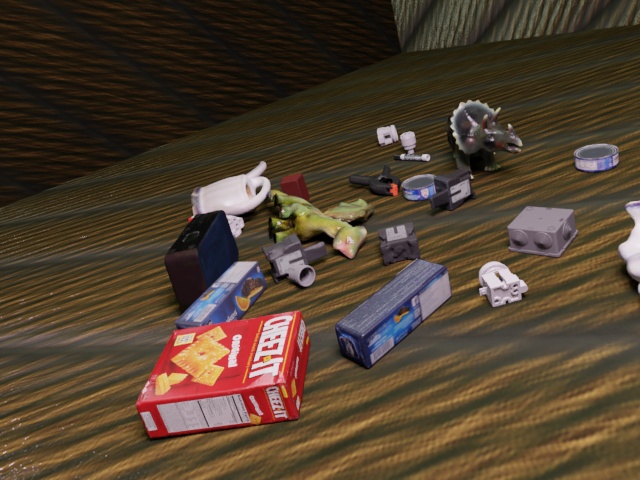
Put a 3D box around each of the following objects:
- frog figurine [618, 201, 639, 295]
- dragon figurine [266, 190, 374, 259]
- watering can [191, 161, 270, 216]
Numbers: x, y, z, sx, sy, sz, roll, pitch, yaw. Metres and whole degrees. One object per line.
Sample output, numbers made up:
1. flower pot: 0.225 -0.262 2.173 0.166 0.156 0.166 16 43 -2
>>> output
1. frog figurine: 0.487 0.026 0.704 0.137 0.120 0.162 4 65 24
2. dragon figurine: 0.004 -0.061 1.203 0.243 0.120 0.417 -2 24 -10
3. watering can: -0.247 -0.137 1.475 0.224 0.102 0.354 -16 24 4
